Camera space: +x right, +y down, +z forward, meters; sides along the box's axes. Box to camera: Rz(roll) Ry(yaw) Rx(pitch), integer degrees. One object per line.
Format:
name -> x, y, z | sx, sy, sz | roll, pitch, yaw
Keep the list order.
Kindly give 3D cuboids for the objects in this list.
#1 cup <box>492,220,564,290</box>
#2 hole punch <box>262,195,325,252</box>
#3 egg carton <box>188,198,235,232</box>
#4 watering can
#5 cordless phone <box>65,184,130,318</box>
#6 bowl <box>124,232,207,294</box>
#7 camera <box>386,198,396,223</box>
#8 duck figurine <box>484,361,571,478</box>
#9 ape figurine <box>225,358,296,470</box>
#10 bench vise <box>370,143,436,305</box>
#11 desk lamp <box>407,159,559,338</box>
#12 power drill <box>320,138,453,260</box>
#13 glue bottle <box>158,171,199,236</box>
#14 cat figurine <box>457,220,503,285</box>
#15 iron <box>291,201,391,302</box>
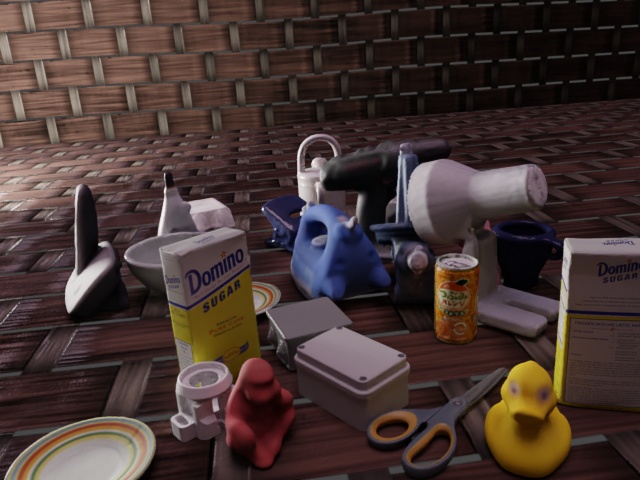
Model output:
cup -> 0.314, 0.029, 0.856 | 0.092, 0.095, 0.117 | -14, 22, -28
hole punch -> -0.046, -0.035, 1.111 | 0.100, 0.091, 0.109 | 13, 25, 40
egg carton -> -0.241, -0.039, 1.190 | 0.107, 0.069, 0.149 | -13, 21, -26
watering can -> 0.000, -0.129, 1.216 | 0.101, 0.194, 0.172 | -11, 20, -20
cordless phone -> -0.357, 0.014, 0.881 | 0.094, 0.185, 0.147 | -13, 21, -25
bowl -> -0.229, 0.045, 0.939 | 0.167, 0.075, 0.167 | -3, 19, 1
camera -> 0.195, -0.057, 1.116 | 0.136, 0.101, 0.143 | 14, 26, 42
duck figurine -> 0.194, 0.153, 0.532 | 0.077, 0.086, 0.105 | 5, 21, 23
ape figurine -> -0.060, 0.159, 0.553 | 0.078, 0.092, 0.075 | -15, 22, -30
bench vise -> 0.147, -0.027, 0.855 | 0.121, 0.220, 0.207 | -8, 20, -13
desk lamp -> 0.225, -0.003, 0.782 | 0.202, 0.214, 0.118 | 13, 25, 40
power drill -> 0.116, -0.074, 1.015 | 0.229, 0.208, 0.076 | 0, 20, 12
glue bottle -> -0.260, -0.038, 1.033 | 0.078, 0.173, 0.037 | -15, 22, -28
cat figurine -> 0.246, 0.005, 0.902 | 0.067, 0.118, 0.128 | -3, 19, 2
iron -> 0.008, 0.003, 0.914 | 0.119, 0.141, 0.257 | -12, 21, -22
